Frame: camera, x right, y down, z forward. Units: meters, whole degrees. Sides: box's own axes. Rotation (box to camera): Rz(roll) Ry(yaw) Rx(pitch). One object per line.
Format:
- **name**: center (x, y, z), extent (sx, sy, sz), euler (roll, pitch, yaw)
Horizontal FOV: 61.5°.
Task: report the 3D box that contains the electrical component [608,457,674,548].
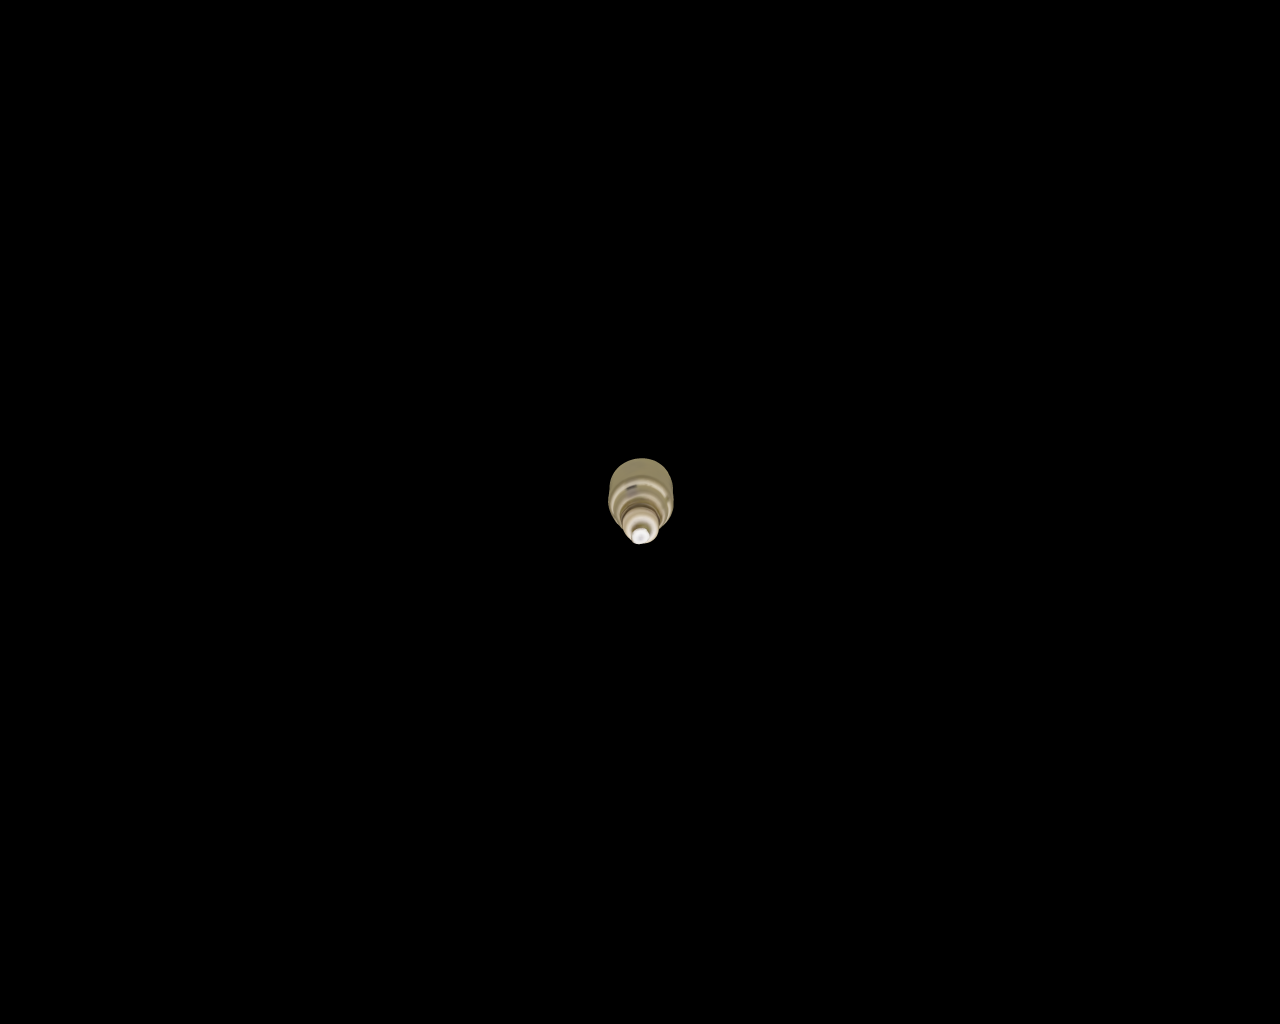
- **electrical component**: center (0.001, -0.003, 0.650), extent (0.040, 0.040, 0.078), euler (0, 28, 0)
